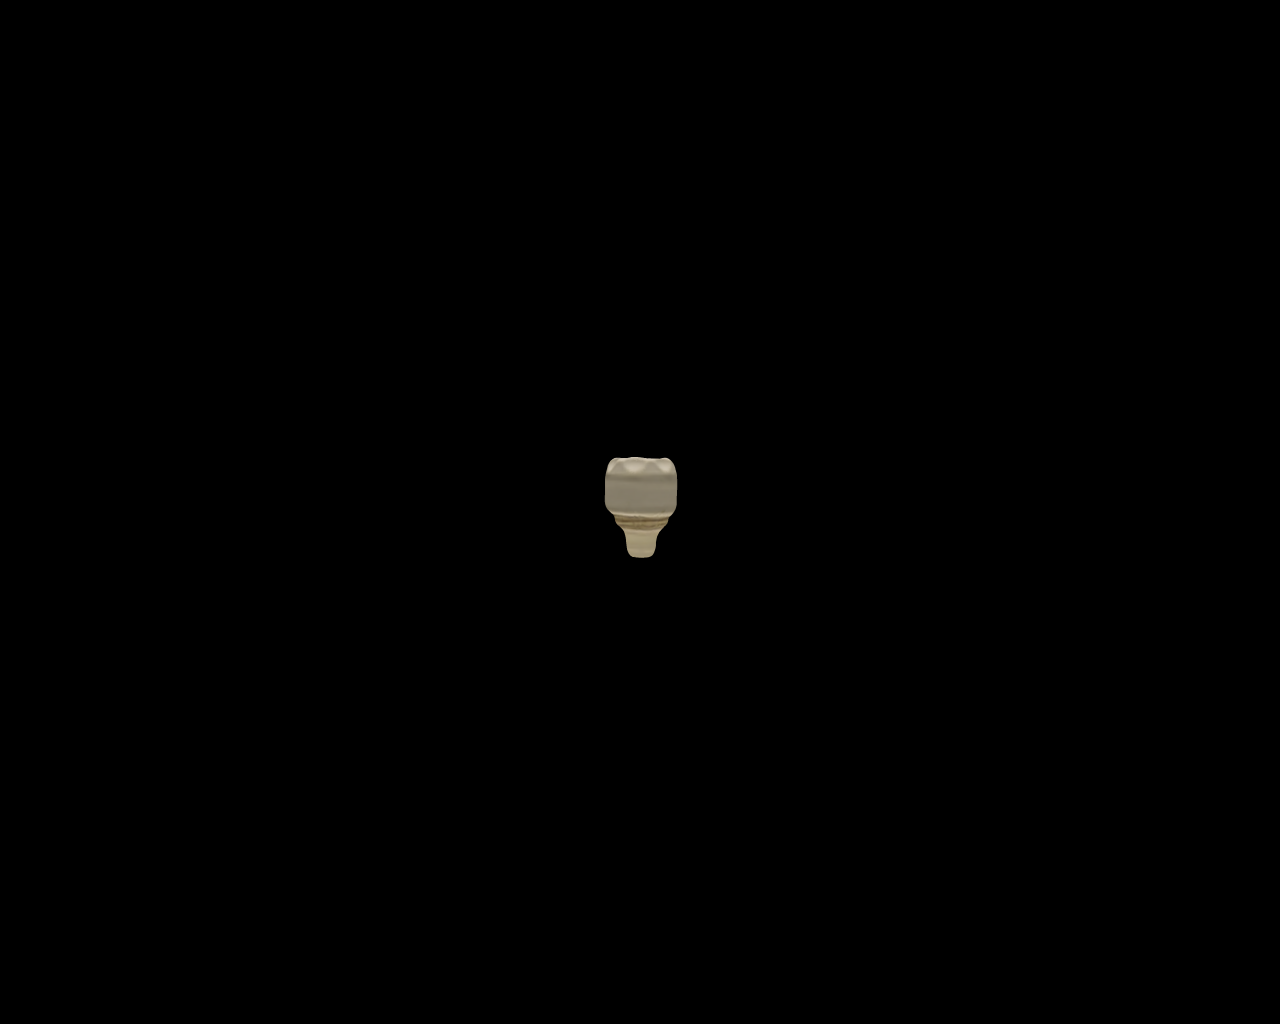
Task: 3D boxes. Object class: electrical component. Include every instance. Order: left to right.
[{"bbox_3d":[0.001,-0.003,0.650,0.043,0.062,0.043,0,4,0],"label":"electrical component"}]
